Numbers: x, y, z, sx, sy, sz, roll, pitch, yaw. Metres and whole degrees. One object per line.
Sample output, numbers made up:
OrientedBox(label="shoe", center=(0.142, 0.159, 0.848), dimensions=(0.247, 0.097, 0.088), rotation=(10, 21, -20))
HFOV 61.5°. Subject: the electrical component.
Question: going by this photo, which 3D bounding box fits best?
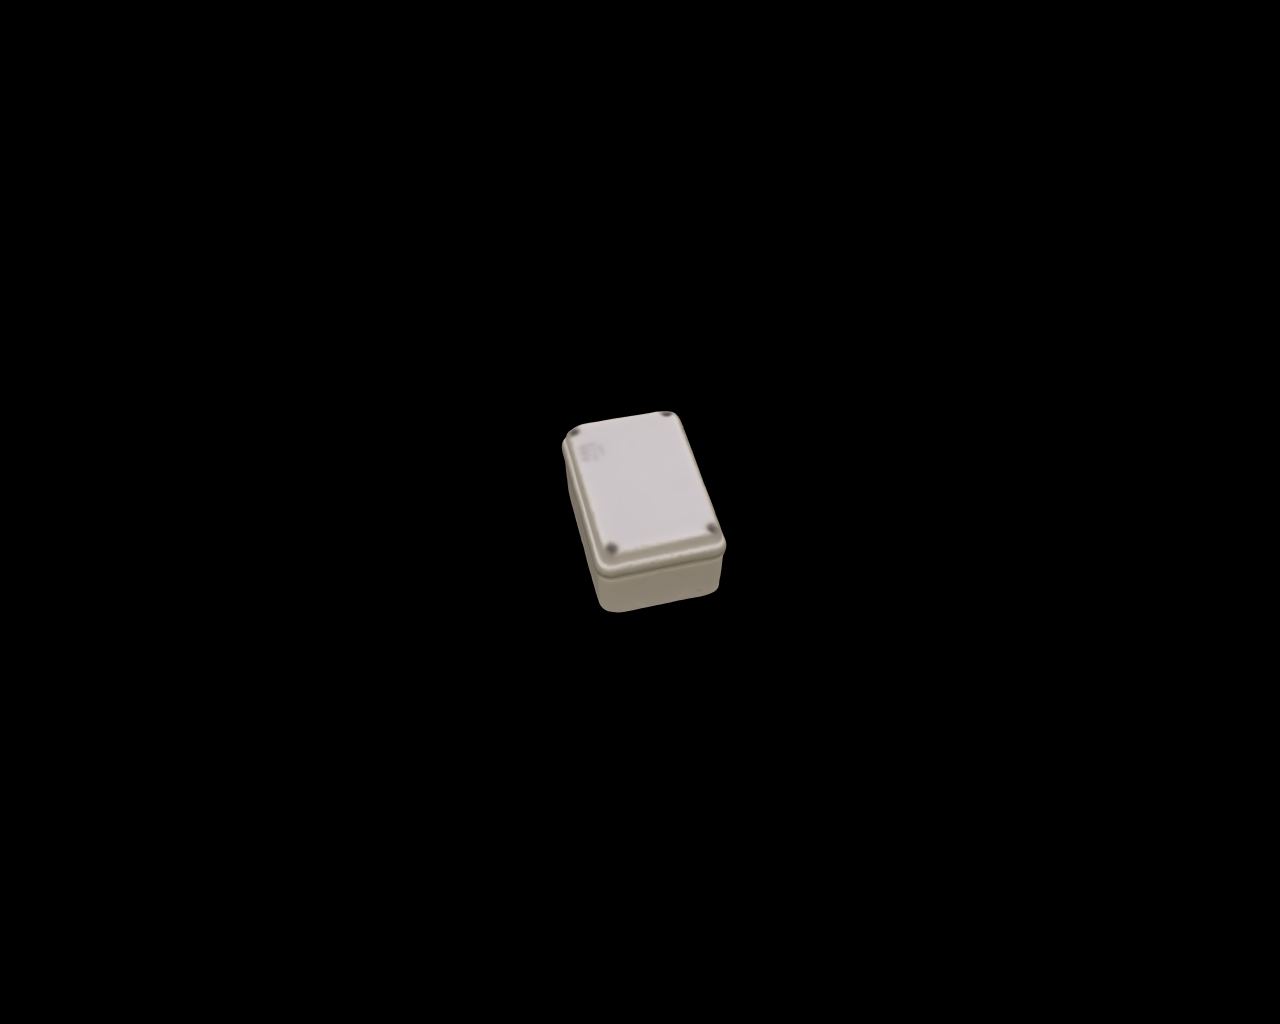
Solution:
OrientedBox(label="electrical component", center=(0.001, -0.003, 0.650), dimensions=(0.078, 0.113, 0.057), rotation=(-11, -39, -9))
